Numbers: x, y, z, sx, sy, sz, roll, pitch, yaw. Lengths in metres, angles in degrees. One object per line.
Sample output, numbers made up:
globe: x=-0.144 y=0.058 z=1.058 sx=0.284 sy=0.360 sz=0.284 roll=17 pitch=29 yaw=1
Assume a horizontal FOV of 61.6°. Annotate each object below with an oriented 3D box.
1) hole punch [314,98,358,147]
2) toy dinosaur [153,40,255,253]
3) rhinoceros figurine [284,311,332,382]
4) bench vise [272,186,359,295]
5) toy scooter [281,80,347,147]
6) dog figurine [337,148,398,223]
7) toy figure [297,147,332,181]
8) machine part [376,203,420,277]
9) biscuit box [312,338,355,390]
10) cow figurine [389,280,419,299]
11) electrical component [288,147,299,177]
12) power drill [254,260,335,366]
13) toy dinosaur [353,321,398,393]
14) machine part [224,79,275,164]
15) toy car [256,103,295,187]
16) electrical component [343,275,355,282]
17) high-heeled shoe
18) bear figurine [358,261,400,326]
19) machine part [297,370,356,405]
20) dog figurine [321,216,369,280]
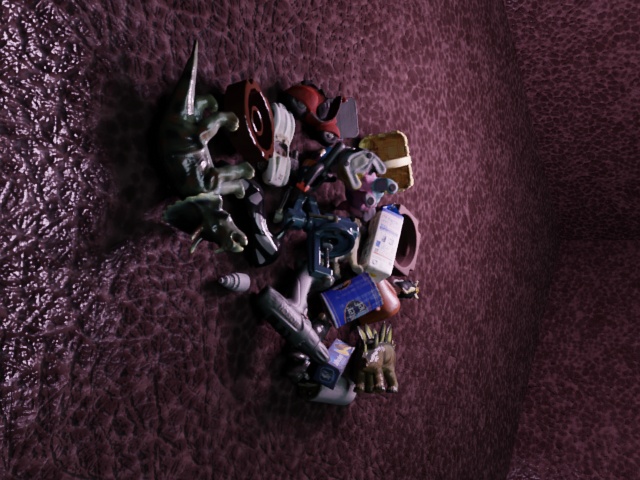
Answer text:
hole punch: x=0.031 y=-0.322 z=1.447 sx=0.116 sy=0.092 sz=0.142 roll=-7 pitch=99 yaw=-23
toy dinosaur: x=-0.248 y=-0.163 z=1.035 sx=0.192 sy=0.131 sz=0.404 roll=-26 pitch=99 yaw=-32
rhinoceros figurine: x=-0.035 y=0.266 z=1.356 sx=0.190 sy=0.073 sz=0.111 roll=-60 pitch=144 yaw=-37
bench vise: x=-0.008 y=0.002 z=1.280 sx=0.223 sy=0.129 sz=0.241 roll=20 pitch=47 yaw=-26
toy scooter: x=-0.002 y=-0.336 z=1.350 sx=0.183 sy=0.075 sz=0.135 roll=40 pitch=77 yaw=-21
dog figurine: x=0.097 y=-0.138 z=1.427 sx=0.108 sy=0.219 sz=0.191 roll=-37 pitch=96 yaw=-17
toy figure: x=-0.013 y=-0.189 z=1.396 sx=0.154 sy=0.058 sz=0.064 roll=-44 pitch=117 yaw=-38
machine part: x=0.232 y=0.002 z=1.698 sx=0.200 sy=0.087 sz=0.201 roll=36 pitch=60 yaw=-47
biscuit box: x=0.038 y=0.314 z=1.380 sx=0.062 sy=0.059 sz=0.202 roll=-66 pitch=171 yaw=9
cow figurine: x=0.280 y=0.160 z=1.751 sx=0.167 sy=0.098 sz=0.068 roll=4 pitch=80 yaw=-53
electrical component: x=-0.077 y=-0.183 z=1.337 sx=0.063 sy=0.021 sz=0.094 roll=16 pitch=76 yaw=-53
power drill: x=-0.038 y=0.163 z=1.295 sx=0.232 sy=0.086 sz=0.207 roll=40 pitch=52 yaw=-13
toy dinosaur: x=0.169 y=0.336 z=1.530 sx=0.471 sy=0.105 sz=0.198 roll=44 pitch=46 yaw=-70
machine part: x=-0.151 y=-0.254 z=1.160 sx=0.179 sy=0.056 sz=0.179 roll=-9 pitch=90 yaw=-76
toy car: x=-0.102 y=-0.226 z=1.276 sx=0.073 sy=0.056 sz=0.201 roll=16 pitch=77 yaw=-52
electrical component: x=0.087 y=0.151 z=1.520 sx=0.045 sy=0.078 sz=0.102 roll=-1 pitch=85 yaw=-29
high-heeled shoe: x=-0.170 y=-0.053 z=1.202 sx=0.248 sy=0.086 sz=0.145 roll=43 pitch=94 yaw=-18
bear figurine: x=0.151 y=0.140 z=1.589 sx=0.120 sy=0.132 sz=0.195 roll=-39 pitch=102 yaw=-48
machine part: x=0.021 y=0.391 z=1.418 sx=0.243 sy=0.079 sz=0.079 roll=28 pitch=68 yaw=-50
dog figurine: x=0.053 y=-0.012 z=1.466 sx=0.172 sy=0.121 sz=0.190 roll=55 pitch=34 yaw=-40
